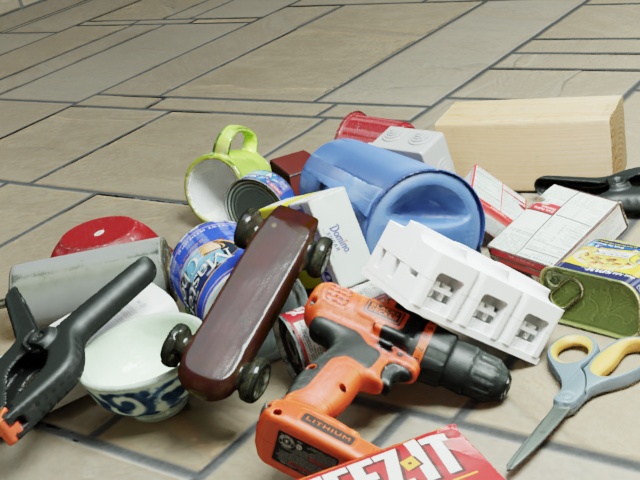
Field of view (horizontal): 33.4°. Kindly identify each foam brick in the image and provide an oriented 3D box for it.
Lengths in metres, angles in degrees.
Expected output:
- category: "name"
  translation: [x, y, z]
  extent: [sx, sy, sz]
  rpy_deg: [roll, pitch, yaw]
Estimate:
- category: "foam brick"
  translation: [-0.025, -0.076, 1.365]
  extent: [0.051, 0.053, 0.078]
  rpy_deg: [-18, 24, -16]

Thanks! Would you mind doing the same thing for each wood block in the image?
- category: "wood block"
  translation: [0.254, -0.115, 1.281]
  extent: [0.206, 0.091, 0.090]
  rpy_deg: [1, 26, 26]

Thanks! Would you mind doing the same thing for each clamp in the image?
- category: "clamp"
  translation: [0.321, -0.044, 1.162]
  extent: [0.172, 0.039, 0.120]
  rpy_deg: [-8, 35, 15]
- category: "clamp"
  translation: [-0.232, 0.092, 0.948]
  extent: [0.165, 0.036, 0.210]
  rpy_deg: [-18, 33, 15]

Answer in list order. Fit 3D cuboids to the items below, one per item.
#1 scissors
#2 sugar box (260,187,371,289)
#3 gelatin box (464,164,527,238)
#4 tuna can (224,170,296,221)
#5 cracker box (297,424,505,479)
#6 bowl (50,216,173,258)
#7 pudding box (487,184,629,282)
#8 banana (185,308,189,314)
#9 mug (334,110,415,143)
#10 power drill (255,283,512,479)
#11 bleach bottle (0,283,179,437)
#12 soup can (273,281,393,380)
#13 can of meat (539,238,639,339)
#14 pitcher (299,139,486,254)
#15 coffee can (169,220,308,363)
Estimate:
- category: "scissors"
  translation: [0.191, 0.123, 0.870]
  extent: [0.201, 0.016, 0.096]
  rpy_deg: [-25, 25, -30]
- category: "sugar box"
  translation: [-0.007, 0.001, 1.069]
  extent: [0.048, 0.093, 0.176]
  rpy_deg: [-23, 5, -16]
- category: "gelatin box"
  translation: [0.188, -0.037, 1.164]
  extent: [0.073, 0.030, 0.089]
  rpy_deg: [34, 28, -6]
- category: "tuna can"
  translation: [-0.069, -0.039, 1.260]
  extent: [0.086, 0.086, 0.033]
  rpy_deg: [4, 27, 31]
- category: "cracker box"
  translation: [0.060, 0.212, 0.661]
  extent: [0.164, 0.072, 0.214]
  rpy_deg: [-17, 24, -13]
- category: "bowl"
  translation: [-0.256, 0.015, 1.263]
  extent: [0.162, 0.055, 0.162]
  rpy_deg: [-9, 24, 4]
- category: "pudding box"
  translation: [0.239, -0.003, 1.073]
  extent: [0.113, 0.039, 0.090]
  rpy_deg: [-42, 37, -20]
- category: "banana"
  translation: [-0.108, 0.022, 1.202]
  extent: [0.069, 0.037, 0.197]
  rpy_deg: [-8, 24, 6]
- category: "mug"
  translation: [0.069, -0.106, 1.358]
  extent: [0.082, 0.093, 0.117]
  rpy_deg: [13, 52, 34]
- category: "power drill"
  translation: [0.046, 0.123, 0.848]
  extent: [0.184, 0.057, 0.187]
  rpy_deg: [22, 38, 14]
- category: "bleach bottle"
  translation: [-0.257, 0.121, 1.019]
  extent: [0.250, 0.068, 0.103]
  rpy_deg: [-27, 28, -28]
- category: "soup can"
  translation: [0.017, 0.084, 0.969]
  extent: [0.102, 0.068, 0.069]
  rpy_deg: [-20, 25, -17]
- category: "can of meat"
  translation: [0.266, 0.041, 0.972]
  extent: [0.102, 0.057, 0.083]
  rpy_deg: [14, 32, 43]
- category: "pitcher"
  translation: [0.057, -0.041, 1.147]
  extent: [0.144, 0.149, 0.243]
  rpy_deg: [-19, 22, -15]
- category: "coffee can"
  translation: [-0.083, 0.049, 1.049]
  extent: [0.102, 0.103, 0.140]
  rpy_deg: [-18, 25, -16]
